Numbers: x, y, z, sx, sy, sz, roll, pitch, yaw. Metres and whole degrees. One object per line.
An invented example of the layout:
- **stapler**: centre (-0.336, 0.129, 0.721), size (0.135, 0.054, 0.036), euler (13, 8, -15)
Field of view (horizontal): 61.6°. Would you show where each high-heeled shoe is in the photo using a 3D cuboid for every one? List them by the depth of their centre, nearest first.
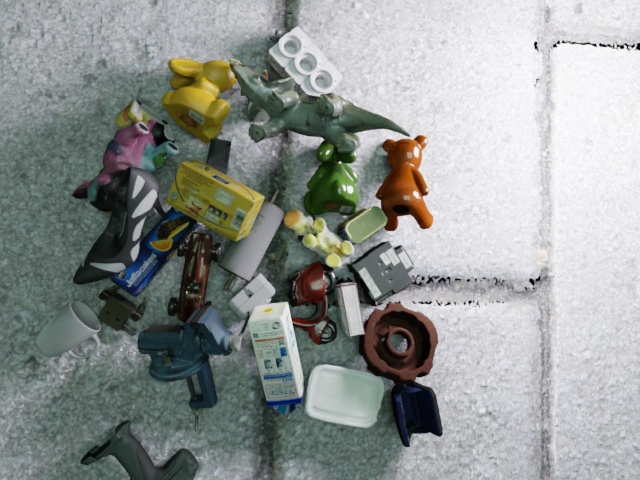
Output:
- **high-heeled shoe**: centre (-0.398, -0.025, 1.017), size (0.249, 0.145, 0.086), euler (-43, 53, -11)

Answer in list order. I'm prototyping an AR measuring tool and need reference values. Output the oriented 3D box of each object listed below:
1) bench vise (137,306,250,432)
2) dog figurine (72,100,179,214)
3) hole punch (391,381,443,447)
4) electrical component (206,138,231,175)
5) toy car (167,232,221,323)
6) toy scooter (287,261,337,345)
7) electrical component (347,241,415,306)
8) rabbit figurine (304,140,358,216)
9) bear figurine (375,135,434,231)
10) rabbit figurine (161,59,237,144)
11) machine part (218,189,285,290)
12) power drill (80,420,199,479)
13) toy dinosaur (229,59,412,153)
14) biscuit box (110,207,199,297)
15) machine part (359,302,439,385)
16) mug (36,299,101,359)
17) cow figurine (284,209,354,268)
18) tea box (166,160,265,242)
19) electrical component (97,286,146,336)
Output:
- **bench vise**: centre (-0.247, 0.251, 1.083), size (0.224, 0.129, 0.240), euler (-6, 111, 2)
- **dog figurine**: centre (-0.405, -0.157, 1.095), size (0.219, 0.192, 0.108), euler (-42, 134, 13)
- **hole punch**: centre (0.194, 0.374, 1.165), size (0.092, 0.116, 0.142), euler (-15, 91, -18)
- **electrical component**: centre (-0.221, -0.150, 1.143), size (0.048, 0.075, 0.119), euler (9, 81, -10)
- **toy car**: centre (-0.257, 0.082, 1.101), size (0.089, 0.053, 0.202), euler (11, 111, -10)
- **toy scooter**: centre (-0.033, 0.138, 1.162), size (0.135, 0.075, 0.183), euler (-2, 91, -10)
- **electrical component**: centre (0.145, 0.069, 1.207), size (0.134, 0.058, 0.115), euler (-31, 94, -11)
- **rabbit figurine**: centre (0.022, -0.153, 1.165), size (0.121, 0.159, 0.170), euler (-2, 72, -1)
- **bear figurine**: centre (0.192, -0.133, 1.215), size (0.120, 0.131, 0.196), euler (-6, 53, 21)
- **rabbit figurine**: centre (-0.249, -0.316, 1.146), size (0.162, 0.122, 0.173), euler (29, 68, 2)
- **machine part**: centre (-0.145, -0.002, 1.146), size (0.079, 0.079, 0.243), euler (29, 83, -8)
- **power drill**: centre (-0.377, 0.483, 1.071), size (0.232, 0.086, 0.207), euler (-43, 91, -12)
- **toy dinosaur**: centre (-0.007, -0.258, 1.104), size (0.405, 0.192, 0.131), euler (16, 120, 8)
- **biscuit box**: centre (-0.337, 0.021, 1.104), size (0.063, 0.059, 0.202), euler (38, 74, -1)
- **machine part**: centre (0.170, 0.226, 1.175), size (0.179, 0.056, 0.179), euler (6, 61, -12)
- **mug**: centre (-0.499, 0.191, 1.072), size (0.107, 0.081, 0.109), euler (-37, 99, 1)
- **cow figurine**: centre (-0.002, -0.006, 1.174), size (0.167, 0.098, 0.068), euler (40, 89, 11)
- **tea box**: centre (-0.210, -0.080, 1.076), size (0.170, 0.068, 0.098), euler (31, 108, 8)
- **electrical component**: centre (-0.409, 0.141, 1.107), size (0.102, 0.045, 0.078), euler (29, 106, -6)
